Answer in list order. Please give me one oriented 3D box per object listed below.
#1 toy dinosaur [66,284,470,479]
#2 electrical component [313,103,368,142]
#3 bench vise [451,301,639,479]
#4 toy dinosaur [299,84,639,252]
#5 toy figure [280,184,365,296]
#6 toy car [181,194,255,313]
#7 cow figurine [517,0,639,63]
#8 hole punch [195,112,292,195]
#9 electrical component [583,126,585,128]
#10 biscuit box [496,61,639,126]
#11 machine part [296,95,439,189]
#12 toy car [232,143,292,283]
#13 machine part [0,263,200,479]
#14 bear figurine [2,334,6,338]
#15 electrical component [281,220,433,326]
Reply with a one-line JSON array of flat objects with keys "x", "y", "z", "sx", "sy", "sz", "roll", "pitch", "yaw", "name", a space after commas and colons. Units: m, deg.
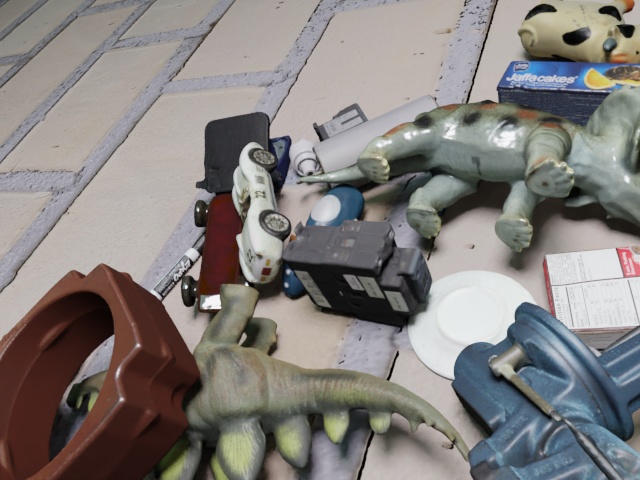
[{"x": -0.095, "y": 0.153, "z": 0.526, "sx": 0.472, "sy": 0.105, "sz": 0.198, "roll": -14, "pitch": 52, "yaw": 26, "name": "toy dinosaur"}, {"x": 0.056, "y": -0.157, "z": 0.777, "sx": 0.119, "sy": 0.047, "sz": 0.075, "roll": -22, "pitch": 45, "yaw": 7, "name": "electrical component"}, {"x": 0.204, "y": 0.100, "z": 0.382, "sx": 0.241, "sy": 0.129, "sz": 0.223, "roll": -32, "pitch": 3, "yaw": -3, "name": "bench vise"}, {"x": 0.180, "y": -0.095, "z": 0.586, "sx": 0.405, "sy": 0.131, "sz": 0.192, "roll": 18, "pitch": 46, "yaw": 33, "name": "toy dinosaur"}, {"x": -0.002, "y": -0.001, "z": 0.654, "sx": 0.064, "sy": 0.057, "sz": 0.154, "roll": -8, "pitch": 42, "yaw": 57, "name": "toy figure"}, {"x": -0.125, "y": 0.016, "z": 0.697, "sx": 0.089, "sy": 0.053, "sz": 0.202, "roll": -1, "pitch": 48, "yaw": -4, "name": "toy car"}, {"x": 0.357, "y": -0.267, "z": 0.712, "sx": 0.127, "sy": 0.085, "sz": 0.195, "roll": -39, "pitch": 47, "yaw": -21, "name": "cow figurine"}, {"x": -0.106, "y": -0.116, "z": 0.800, "sx": 0.142, "sy": 0.092, "sz": 0.115, "roll": -3, "pitch": 79, "yaw": 19, "name": "hole punch"}, {"x": 0.298, "y": -0.108, "z": 0.636, "sx": 0.094, "sy": 0.021, "sz": 0.063, "roll": -7, "pitch": 47, "yaw": 20, "name": "electrical component"}, {"x": 0.324, "y": -0.175, "z": 0.657, "sx": 0.203, "sy": 0.062, "sz": 0.059, "roll": 14, "pitch": 56, "yaw": 34, "name": "biscuit box"}, {"x": 0.080, "y": -0.124, "z": 0.713, "sx": 0.243, "sy": 0.079, "sz": 0.079, "roll": -25, "pitch": 44, "yaw": 4, "name": "machine part"}, {"x": -0.078, "y": -0.038, "z": 0.663, "sx": 0.056, "sy": 0.073, "sz": 0.202, "roll": 2, "pitch": 47, "yaw": -20, "name": "toy car"}, {"x": -0.219, "y": 0.140, "z": 0.488, "sx": 0.201, "sy": 0.087, "sz": 0.201, "roll": -48, "pitch": 45, "yaw": -1, "name": "machine part"}, {"x": -0.352, "y": 0.164, "z": 0.614, "sx": 0.120, "sy": 0.131, "sz": 0.196, "roll": -18, "pitch": 50, "yaw": 27, "name": "bear figurine"}, {"x": 0.044, "y": 0.034, "z": 0.556, "sx": 0.134, "sy": 0.114, "sz": 0.058, "roll": 5, "pitch": 57, "yaw": 29, "name": "electrical component"}]
